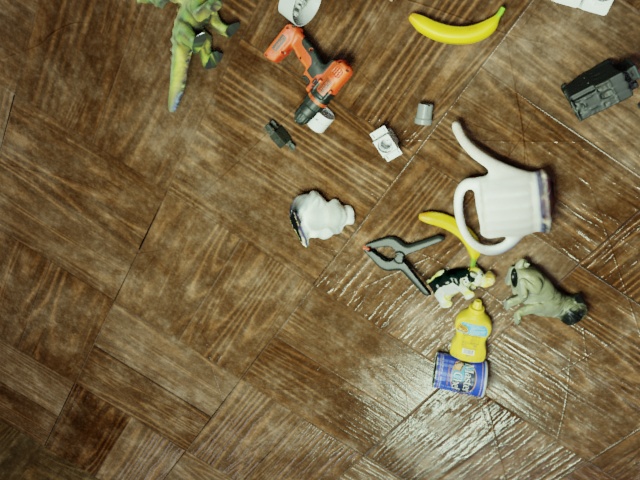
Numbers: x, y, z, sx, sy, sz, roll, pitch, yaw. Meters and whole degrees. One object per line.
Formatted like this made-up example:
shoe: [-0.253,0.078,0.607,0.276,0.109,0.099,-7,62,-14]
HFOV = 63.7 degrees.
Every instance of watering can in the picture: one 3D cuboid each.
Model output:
watering can: [0.421,-0.119,1.195,0.224,0.106,0.342,-6,114,17]

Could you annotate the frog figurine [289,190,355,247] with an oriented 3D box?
frog figurine: [0.004,-0.068,1.354,0.160,0.123,0.136,-24,104,-14]

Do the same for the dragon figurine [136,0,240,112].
dragon figurine: [-0.333,-0.525,1.207,0.244,0.123,0.404,47,118,8]
